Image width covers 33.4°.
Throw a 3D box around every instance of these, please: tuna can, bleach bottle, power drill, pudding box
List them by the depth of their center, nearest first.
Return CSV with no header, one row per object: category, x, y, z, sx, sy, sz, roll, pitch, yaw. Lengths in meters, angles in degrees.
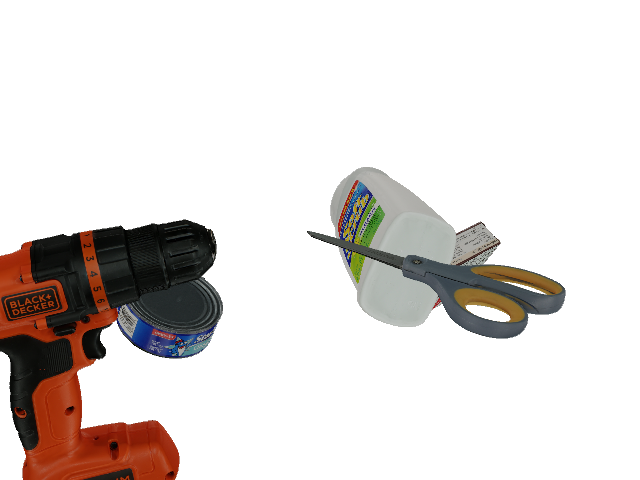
power drill,-0.147,0.081,0.707,0.184,0.187,0.057,-12,26,-6
tuna can,-0.128,0.059,0.898,0.086,0.034,0.086,17,33,-12
bleach bottle,0.051,-0.008,0.997,0.068,0.102,0.251,19,10,-15
pudding box,0.135,0.034,1.163,0.113,0.039,0.090,-25,-26,-46

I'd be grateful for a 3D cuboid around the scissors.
scissors,0.071,0.029,0.762,0.202,0.016,0.096,10,27,16
